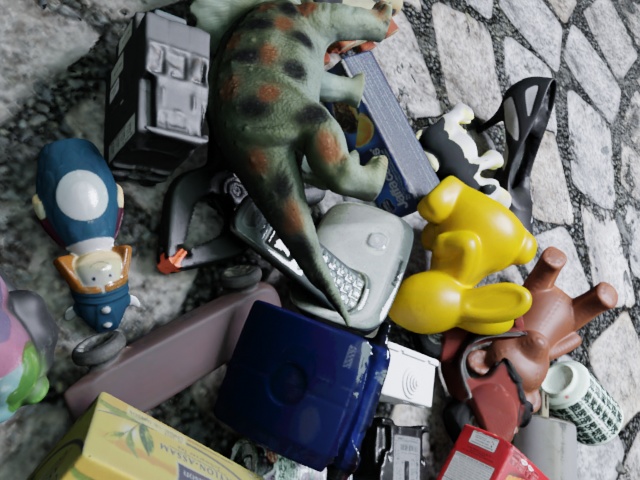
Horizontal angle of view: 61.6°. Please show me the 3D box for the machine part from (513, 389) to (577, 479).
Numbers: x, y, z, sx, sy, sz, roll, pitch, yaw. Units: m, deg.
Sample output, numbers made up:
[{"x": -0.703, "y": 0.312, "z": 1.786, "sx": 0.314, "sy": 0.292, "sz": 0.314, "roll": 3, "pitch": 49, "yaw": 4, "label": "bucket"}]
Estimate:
[{"x": 0.278, "y": 0.310, "z": 0.666, "sx": 0.079, "sy": 0.079, "sz": 0.243, "roll": 26, "pitch": 60, "yaw": -28, "label": "machine part"}]

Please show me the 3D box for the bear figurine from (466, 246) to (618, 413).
[{"x": 0.288, "y": 0.118, "z": 0.711, "sx": 0.120, "sy": 0.131, "sz": 0.196, "roll": 40, "pitch": 45, "yaw": 16, "label": "bear figurine"}]

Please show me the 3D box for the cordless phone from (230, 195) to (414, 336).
[{"x": -0.001, "y": -0.002, "z": 0.542, "sx": 0.184, "sy": 0.089, "sz": 0.146, "roll": 41, "pitch": 55, "yaw": -24, "label": "cordless phone"}]

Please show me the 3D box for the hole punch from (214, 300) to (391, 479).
[{"x": -0.015, "y": 0.117, "z": 0.443, "sx": 0.092, "sy": 0.116, "sz": 0.142, "roll": 28, "pitch": 80, "yaw": -40, "label": "hole punch"}]

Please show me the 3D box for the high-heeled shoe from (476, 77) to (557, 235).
[{"x": 0.312, "y": -0.107, "z": 0.785, "sx": 0.086, "sy": 0.145, "sz": 0.248, "roll": -11, "pitch": 80, "yaw": -38, "label": "high-heeled shoe"}]

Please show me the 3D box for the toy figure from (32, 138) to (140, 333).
[{"x": -0.187, "y": -0.002, "z": 0.430, "sx": 0.064, "sy": 0.058, "sz": 0.154, "roll": -15, "pitch": 85, "yaw": -1, "label": "toy figure"}]

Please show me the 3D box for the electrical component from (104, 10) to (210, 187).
[{"x": -0.143, "y": -0.126, "z": 0.465, "sx": 0.058, "sy": 0.115, "sz": 0.134, "roll": 9, "pitch": 72, "yaw": -37, "label": "electrical component"}]

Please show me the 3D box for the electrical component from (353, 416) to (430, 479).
[{"x": 0.071, "y": 0.246, "z": 0.549, "sx": 0.075, "sy": 0.048, "sz": 0.119, "roll": 24, "pitch": 60, "yaw": -29, "label": "electrical component"}]

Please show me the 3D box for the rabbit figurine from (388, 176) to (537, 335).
[{"x": 0.154, "y": 0.042, "z": 0.611, "sx": 0.162, "sy": 0.121, "sz": 0.173, "roll": 38, "pitch": 71, "yaw": 17, "label": "rabbit figurine"}]

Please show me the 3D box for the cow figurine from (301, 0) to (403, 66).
[{"x": 0.043, "y": -0.308, "z": 0.691, "sx": 0.195, "sy": 0.085, "sz": 0.127, "roll": -35, "pitch": 104, "yaw": -38, "label": "cow figurine"}]

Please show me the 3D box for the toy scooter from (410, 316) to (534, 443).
[{"x": 0.197, "y": 0.155, "z": 0.635, "sx": 0.135, "sy": 0.075, "sz": 0.184, "roll": -19, "pitch": 82, "yaw": -11, "label": "toy scooter"}]

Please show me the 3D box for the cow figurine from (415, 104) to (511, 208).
[{"x": 0.200, "y": -0.095, "z": 0.745, "sx": 0.098, "sy": 0.068, "sz": 0.167, "roll": -36, "pitch": 95, "yaw": -34, "label": "cow figurine"}]

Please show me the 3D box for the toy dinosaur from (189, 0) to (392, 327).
[{"x": -0.040, "y": -0.132, "z": 0.492, "sx": 0.192, "sy": 0.131, "sz": 0.405, "roll": 10, "pitch": 56, "yaw": -10, "label": "toy dinosaur"}]

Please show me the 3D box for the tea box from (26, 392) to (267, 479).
[{"x": -0.115, "y": 0.196, "z": 0.382, "sx": 0.169, "sy": 0.068, "sz": 0.098, "roll": 36, "pitch": 99, "yaw": -22, "label": "tea box"}]

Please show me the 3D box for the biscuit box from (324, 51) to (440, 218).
[{"x": 0.074, "y": -0.126, "z": 0.665, "sx": 0.063, "sy": 0.059, "sz": 0.202, "roll": -32, "pitch": 95, "yaw": -41, "label": "biscuit box"}]

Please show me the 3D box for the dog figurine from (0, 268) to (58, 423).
[{"x": -0.220, "y": 0.028, "z": 0.290, "sx": 0.191, "sy": 0.219, "sz": 0.108, "roll": 50, "pitch": 56, "yaw": -13, "label": "dog figurine"}]

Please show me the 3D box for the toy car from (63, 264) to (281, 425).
[{"x": -0.115, "y": 0.091, "z": 0.455, "sx": 0.202, "sy": 0.053, "sz": 0.089, "roll": -27, "pitch": 113, "yaw": -38, "label": "toy car"}]
